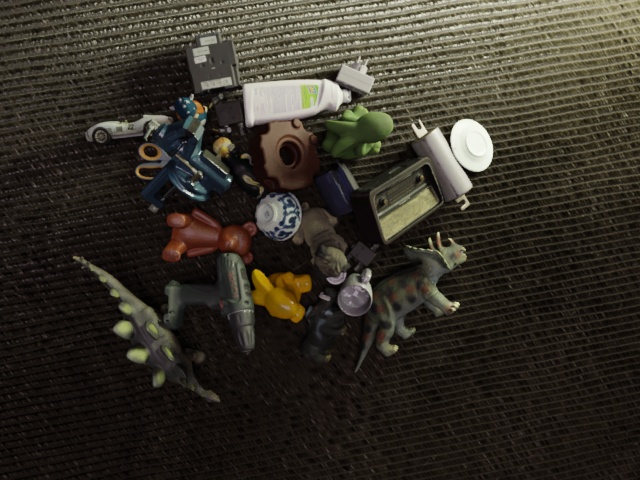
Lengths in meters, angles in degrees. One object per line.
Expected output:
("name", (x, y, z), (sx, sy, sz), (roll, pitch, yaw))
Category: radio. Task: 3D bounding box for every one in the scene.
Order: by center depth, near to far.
("radio", (0.180, -0.094, 1.238), (0.229, 0.073, 0.131), (-33, 112, -33))

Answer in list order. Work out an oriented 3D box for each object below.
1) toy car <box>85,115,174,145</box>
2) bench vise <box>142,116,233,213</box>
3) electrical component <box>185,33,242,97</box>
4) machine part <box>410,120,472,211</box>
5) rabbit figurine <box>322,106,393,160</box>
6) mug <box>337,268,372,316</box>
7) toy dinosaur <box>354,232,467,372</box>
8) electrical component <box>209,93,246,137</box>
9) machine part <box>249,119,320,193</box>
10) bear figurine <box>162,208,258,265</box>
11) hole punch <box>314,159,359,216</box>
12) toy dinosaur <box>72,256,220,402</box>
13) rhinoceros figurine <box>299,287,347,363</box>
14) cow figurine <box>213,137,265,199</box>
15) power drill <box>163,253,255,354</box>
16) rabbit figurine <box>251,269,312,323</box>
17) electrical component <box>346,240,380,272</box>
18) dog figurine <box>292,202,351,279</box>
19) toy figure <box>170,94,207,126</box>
("toy car", (-0.438, -0.254, 1.241), (0.202, 0.073, 0.056), (-8, 100, -3))
("bench vise", (-0.324, -0.151, 1.192), (0.223, 0.129, 0.240), (33, 122, -33))
("electrical component", (-0.246, -0.407, 1.243), (0.115, 0.058, 0.134), (-9, 97, -4))
("machine part", (0.294, -0.181, 1.294), (0.079, 0.079, 0.243), (-34, 97, 1))
("rabbit figurine", (0.084, -0.248, 1.207), (0.159, 0.170, 0.121), (-17, 95, -28))
("mug", (0.089, 0.113, 1.295), (0.081, 0.107, 0.109), (22, 108, -3))
("toy dinosaur", (0.194, 0.146, 1.313), (0.405, 0.131, 0.192), (-37, 81, 8))
("electrical component", (-0.219, -0.293, 1.264), (0.078, 0.045, 0.102), (-6, 97, -2))
("machine part", (-0.078, -0.193, 1.237), (0.179, 0.056, 0.179), (4, 83, -37))
("bear figurine", (-0.252, 0.001, 1.258), (0.196, 0.132, 0.120), (15, 103, 1))
("hole punch", (0.045, -0.116, 1.271), (0.092, 0.116, 0.142), (-26, 97, 8))
("toy dinosaur", (-0.390, 0.213, 1.238), (0.105, 0.198, 0.471), (-40, 99, -2))
("rhinoceros figurine", (0.009, 0.210, 1.329), (0.112, 0.073, 0.190), (22, 97, 5))
("cow figurine", (-0.191, -0.169, 1.255), (0.167, 0.098, 0.068), (44, 99, -7))
("power drill", (-0.248, 0.151, 1.212), (0.207, 0.086, 0.232), (-12, 71, 21))
("rabbit figurine", (-0.094, 0.127, 1.259), (0.162, 0.173, 0.121), (25, 98, -10))
("electrical component", (0.104, 0.032, 1.334), (0.063, 0.021, 0.094), (40, 93, -7))
("dog figurine", (0.001, -0.004, 1.240), (0.121, 0.190, 0.172), (-40, 96, 1))
("toy figure", (-0.288, -0.286, 1.206), (0.058, 0.154, 0.064), (33, 93, -3))
